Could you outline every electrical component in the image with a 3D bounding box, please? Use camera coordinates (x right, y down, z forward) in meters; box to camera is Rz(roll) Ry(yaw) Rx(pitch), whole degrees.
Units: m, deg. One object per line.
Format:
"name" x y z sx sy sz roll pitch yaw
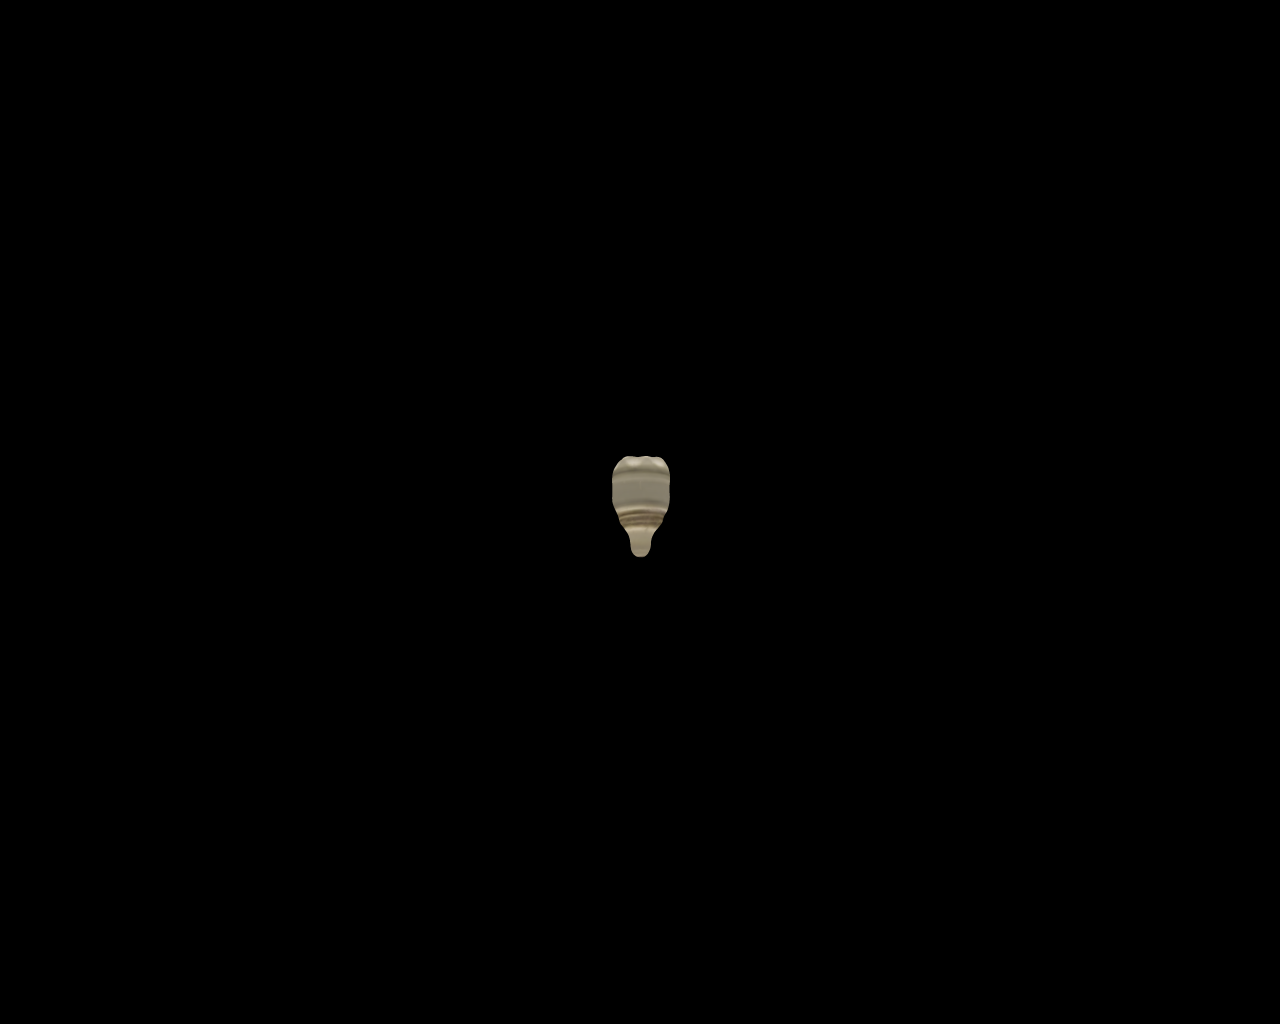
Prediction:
"electrical component" 0.001 -0.003 0.650 0.035 0.061 0.035 0 -10 0
